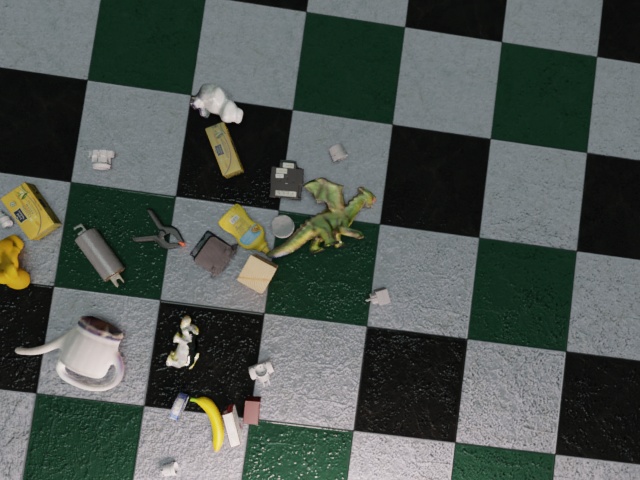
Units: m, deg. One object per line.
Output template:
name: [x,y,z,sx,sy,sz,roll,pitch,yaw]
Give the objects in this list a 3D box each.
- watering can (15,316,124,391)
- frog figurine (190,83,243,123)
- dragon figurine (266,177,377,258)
watering can: [-0.786,0.347,1.662,0.347,0.104,0.225,25,86,-2]
frog figurine: [-0.327,-0.453,1.709,0.159,0.134,0.125,9,59,16]
dragon figurine: [0.005,-0.087,1.726,0.411,0.121,0.245,-10,81,-12]
